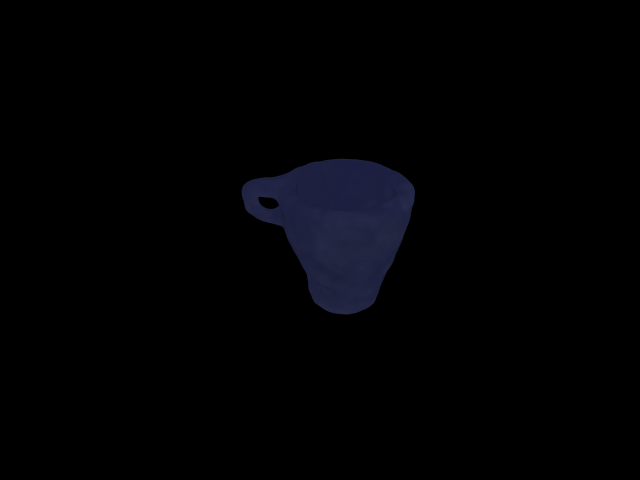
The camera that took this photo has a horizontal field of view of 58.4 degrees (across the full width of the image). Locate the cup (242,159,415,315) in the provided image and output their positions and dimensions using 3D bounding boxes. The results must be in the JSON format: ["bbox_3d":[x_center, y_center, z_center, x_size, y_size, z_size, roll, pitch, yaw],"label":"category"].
[{"bbox_3d":[0.004,0.001,0.400,0.117,0.095,0.092,6,32,9],"label":"cup"}]
